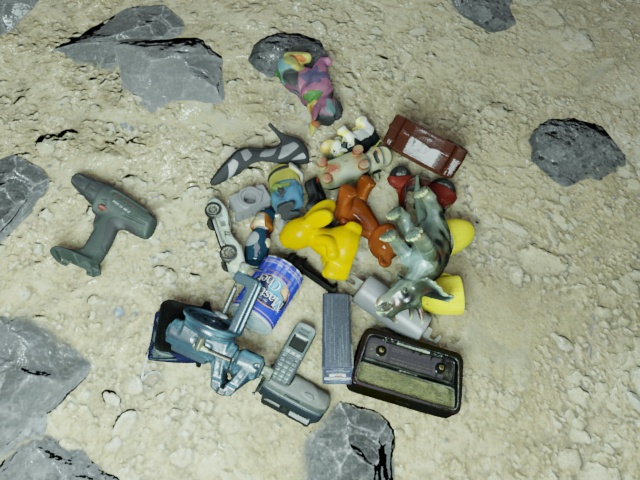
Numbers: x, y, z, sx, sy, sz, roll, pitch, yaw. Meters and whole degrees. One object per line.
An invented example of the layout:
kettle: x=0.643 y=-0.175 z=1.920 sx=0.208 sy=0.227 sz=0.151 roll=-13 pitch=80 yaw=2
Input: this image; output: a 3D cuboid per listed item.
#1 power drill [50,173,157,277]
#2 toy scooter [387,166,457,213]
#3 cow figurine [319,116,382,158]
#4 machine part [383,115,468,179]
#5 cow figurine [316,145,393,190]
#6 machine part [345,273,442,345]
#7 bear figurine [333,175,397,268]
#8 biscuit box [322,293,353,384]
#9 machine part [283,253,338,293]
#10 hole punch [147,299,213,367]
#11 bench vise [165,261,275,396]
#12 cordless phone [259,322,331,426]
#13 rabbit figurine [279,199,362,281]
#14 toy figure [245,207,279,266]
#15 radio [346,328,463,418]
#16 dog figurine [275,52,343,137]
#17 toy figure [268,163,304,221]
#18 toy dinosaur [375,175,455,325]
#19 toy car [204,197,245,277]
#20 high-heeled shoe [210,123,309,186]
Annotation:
power drill: x=-0.501 y=-0.031 z=1.192 sx=0.232 sy=0.086 sz=0.207 roll=25 pitch=52 yaw=2
toy scooter: x=0.249 y=-0.105 z=1.355 sx=0.184 sy=0.075 sz=0.135 roll=20 pitch=61 yaw=5
cow figurine: x=0.081 y=-0.249 z=1.413 sx=0.167 sy=0.068 sz=0.098 roll=-35 pitch=78 yaw=-24
machine part: x=0.266 y=-0.235 z=1.364 sx=0.201 sy=0.087 sz=0.201 roll=31 pitch=16 yaw=6
cow figurine: x=0.091 y=-0.181 z=1.353 sx=0.195 sy=0.127 sz=0.085 roll=-21 pitch=76 yaw=-2
machine part: x=0.160 y=0.154 z=1.193 sx=0.243 sy=0.079 sz=0.079 roll=34 pitch=61 yaw=9
bear figurine: x=0.126 y=-0.040 z=1.268 sx=0.196 sy=0.131 sz=0.120 roll=42 pitch=44 yaw=21
biscuit box: x=0.035 y=0.199 z=1.116 sx=0.063 sy=0.059 sz=0.203 roll=1 pitch=41 yaw=1
machine part: x=-0.020 y=0.076 z=1.208 sx=0.139 sy=0.084 sz=0.039 roll=37 pitch=97 yaw=4
hole punch: x=-0.289 y=0.193 z=1.102 sx=0.115 sy=0.092 sz=0.142 roll=19 pitch=54 yaw=-27
bench vise: x=-0.167 y=0.163 z=1.017 sx=0.224 sy=0.129 sz=0.240 roll=24 pitch=91 yaw=15
cordless phone: x=-0.030 y=0.268 z=1.096 sx=0.147 sy=0.088 sz=0.184 roll=26 pitch=56 yaw=6
rabbit figurine: x=-0.002 y=-0.004 z=1.187 sx=0.173 sy=0.162 sz=0.122 roll=16 pitch=28 yaw=-1
toy figure: x=-0.136 y=-0.015 z=1.246 sx=0.064 sy=0.057 sz=0.154 roll=5 pitch=61 yaw=8
radio: x=0.181 y=0.278 z=1.128 sx=0.230 sy=0.073 sz=0.131 roll=17 pitch=60 yaw=0
dog figurine: x=-0.032 y=-0.390 z=1.451 sx=0.192 sy=0.108 sz=0.219 roll=7 pitch=63 yaw=-6
toy figure: x=-0.083 y=-0.119 z=1.277 sx=0.089 sy=0.082 sz=0.180 roll=3 pitch=41 yaw=-3
toy dinosaur: x=0.235 y=0.013 z=1.194 sx=0.192 sy=0.131 sz=0.405 roll=56 pitch=38 yaw=-20
toy car: x=-0.216 y=-0.007 z=1.221 sx=0.056 sy=0.073 sz=0.202 roll=-17 pitch=65 yaw=-14
high-heeled shoe: x=-0.146 y=-0.181 z=1.351 sx=0.249 sy=0.086 sz=0.145 roll=-44 pitch=105 yaw=-10
